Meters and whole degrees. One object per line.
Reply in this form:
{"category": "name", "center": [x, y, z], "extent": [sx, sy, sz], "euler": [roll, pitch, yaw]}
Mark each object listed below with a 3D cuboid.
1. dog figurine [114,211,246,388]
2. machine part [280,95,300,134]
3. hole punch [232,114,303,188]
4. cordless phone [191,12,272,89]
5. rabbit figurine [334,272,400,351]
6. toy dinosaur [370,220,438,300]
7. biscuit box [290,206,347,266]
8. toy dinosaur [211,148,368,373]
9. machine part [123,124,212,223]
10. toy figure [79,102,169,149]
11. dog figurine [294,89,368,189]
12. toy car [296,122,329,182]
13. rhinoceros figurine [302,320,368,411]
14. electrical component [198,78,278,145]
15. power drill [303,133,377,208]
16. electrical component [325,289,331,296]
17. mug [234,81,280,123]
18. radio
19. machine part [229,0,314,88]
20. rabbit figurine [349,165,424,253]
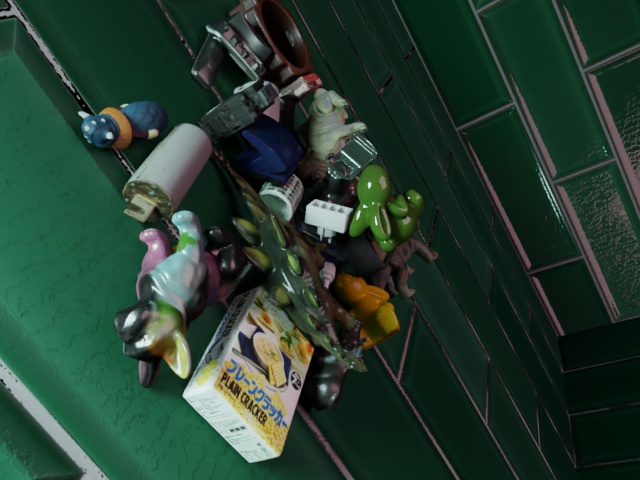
{"category": "dog figurine", "center": [-0.184, 0.087, 0.726], "extent": [0.191, 0.109, 0.219], "euler": [34, 47, -50]}
{"category": "machine part", "center": [-0.070, -0.246, 1.175], "extent": [0.084, 0.039, 0.138], "euler": [-47, 143, -69]}
{"category": "hole punch", "center": [-0.094, -0.173, 1.027], "extent": [0.116, 0.092, 0.142], "euler": [21, 31, 3]}
{"category": "cordless phone", "center": [-0.183, -0.354, 1.092], "extent": [0.146, 0.089, 0.184], "euler": [44, 47, -37]}
{"category": "rabbit figurine", "center": [0.101, 0.141, 1.178], "extent": [0.173, 0.122, 0.162], "euler": [54, 22, 15]}
{"category": "toy dinosaur", "center": [0.185, 0.037, 1.401], "extent": [0.192, 0.131, 0.405], "euler": [51, 34, -5]}
{"category": "biscuit box", "center": [-0.002, -0.003, 1.150], "extent": [0.202, 0.059, 0.063], "euler": [28, 46, -50]}
{"category": "toy dinosaur", "center": [-0.060, 0.029, 0.907], "extent": [0.472, 0.105, 0.198], "euler": [53, 0, 28]}
{"category": "machine part", "center": [-0.226, -0.105, 0.816], "extent": [0.079, 0.079, 0.243], "euler": [52, 31, -27]}
{"category": "toy figure", "center": [-0.284, -0.164, 0.779], "extent": [0.154, 0.064, 0.057], "euler": [-41, 144, -56]}
{"category": "dog figurine", "center": [-0.012, -0.227, 1.205], "extent": [0.172, 0.190, 0.121], "euler": [51, -6, 18]}
{"category": "toy car", "center": [0.020, -0.206, 1.321], "extent": [0.201, 0.073, 0.056], "euler": [52, 28, -27]}
{"category": "rhinoceros figurine", "center": [0.026, 0.220, 0.985], "extent": [0.073, 0.112, 0.190], "euler": [53, 39, -22]}
{"category": "electrical component", "center": [-0.145, -0.244, 0.997], "extent": [0.058, 0.134, 0.115], "euler": [55, 32, -21]}
{"category": "power drill", "center": [0.058, -0.143, 1.169], "extent": [0.086, 0.207, 0.232], "euler": [45, 69, 4]}
{"category": "electrical component", "center": [0.006, 0.134, 1.105], "extent": [0.094, 0.021, 0.063], "euler": [52, 32, -29]}
{"category": "mug", "center": [-0.128, -0.264, 1.103], "extent": [0.109, 0.081, 0.107], "euler": [14, 64, -56]}
{"category": "radio", "center": [0.115, -0.025, 1.227], "extent": [0.131, 0.073, 0.229], "euler": [59, 28, -13]}
{"category": "machine part", "center": [-0.113, -0.462, 1.264], "extent": [0.201, 0.087, 0.201], "euler": [63, 29, -12]}
{"category": "rabbit figurine", "center": [0.113, -0.065, 1.071], "extent": [0.170, 0.121, 0.159], "euler": [57, 50, -41]}
